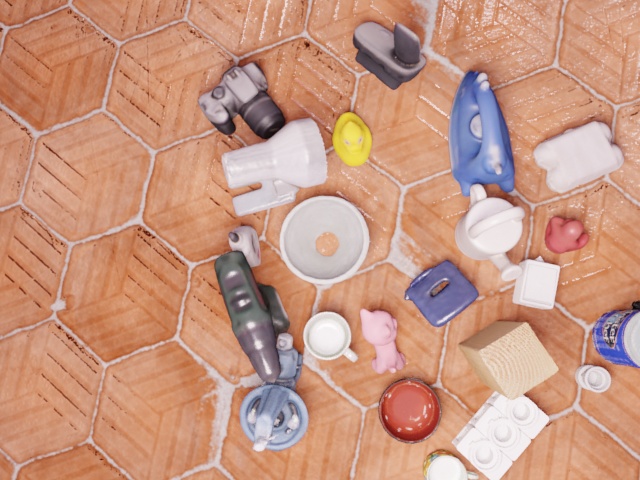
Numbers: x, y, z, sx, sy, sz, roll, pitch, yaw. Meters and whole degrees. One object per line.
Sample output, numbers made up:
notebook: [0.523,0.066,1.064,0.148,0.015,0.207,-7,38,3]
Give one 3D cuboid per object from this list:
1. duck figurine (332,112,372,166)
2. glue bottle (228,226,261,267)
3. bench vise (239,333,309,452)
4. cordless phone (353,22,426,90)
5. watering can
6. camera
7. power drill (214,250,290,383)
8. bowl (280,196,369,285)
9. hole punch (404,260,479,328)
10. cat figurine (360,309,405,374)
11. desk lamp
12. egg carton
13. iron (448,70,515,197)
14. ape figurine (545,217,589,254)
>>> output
duck figurine: [0.061,-0.202,1.103,0.077,0.086,0.104,-11,82,3]
glue bottle: [-0.142,0.006,1.046,0.037,0.173,0.078,-13,82,3]
bench vise: [-0.088,0.271,0.984,0.121,0.220,0.207,-11,82,3]
cordless phone: [0.131,-0.376,1.071,0.147,0.185,0.094,36,86,8]
watering can: [0.307,-0.017,1.008,0.101,0.194,0.173,-40,82,-2]
camera: [-0.145,-0.258,1.117,0.143,0.101,0.137,-39,82,-2]
power drill: [-0.111,0.133,1.010,0.075,0.208,0.229,-25,81,1]
bowl: [0.010,0.004,1.086,0.167,0.075,0.167,0,83,4]
hole punch: [0.220,0.099,1.051,0.108,0.091,0.101,-38,82,-1]
cat figurine: [0.114,0.181,1.034,0.067,0.118,0.128,-17,82,2]
desk lamp: [-0.086,-0.127,1.039,0.203,0.213,0.118,-17,82,2]
egg carton: [0.484,-0.157,1.077,0.150,0.069,0.107,-24,82,1]
iron: [0.302,-0.217,1.061,0.118,0.141,0.258,-7,82,3]
ape figurine: [0.454,-0.013,1.049,0.076,0.092,0.078,-37,82,-1]
